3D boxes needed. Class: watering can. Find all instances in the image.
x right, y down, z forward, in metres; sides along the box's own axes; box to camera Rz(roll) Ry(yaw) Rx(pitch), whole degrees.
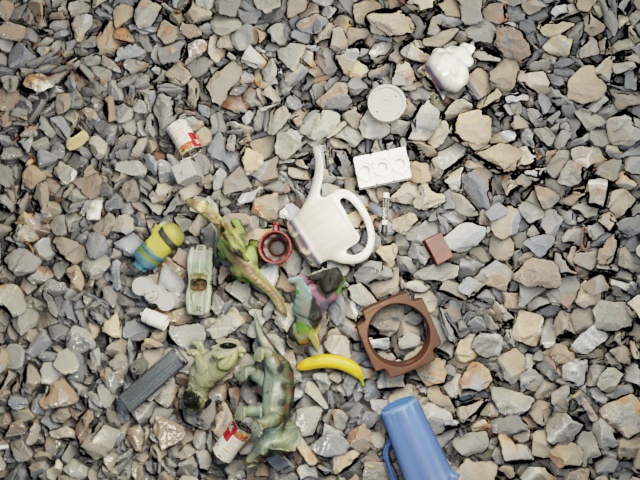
[{"bbox_3d":[0.004,-0.073,1.448,0.224,0.104,0.349,-32,85,2],"label":"watering can"}]

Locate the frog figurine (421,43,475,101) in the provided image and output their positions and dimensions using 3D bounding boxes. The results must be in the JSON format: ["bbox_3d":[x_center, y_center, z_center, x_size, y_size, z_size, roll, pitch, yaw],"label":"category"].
[{"bbox_3d":[0.377,-0.495,1.458,0.158,0.121,0.139,-39,65,12],"label":"frog figurine"}]

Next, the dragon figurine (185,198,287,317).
[{"bbox_3d":[-0.217,0.042,1.390,0.122,0.241,0.412,-40,83,-4],"label":"dragon figurine"}]
